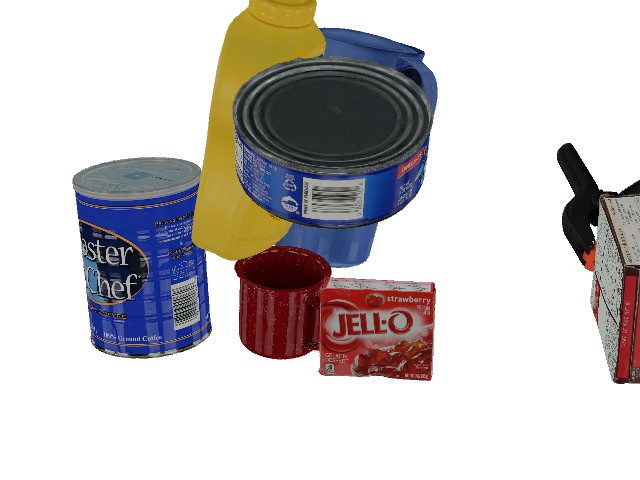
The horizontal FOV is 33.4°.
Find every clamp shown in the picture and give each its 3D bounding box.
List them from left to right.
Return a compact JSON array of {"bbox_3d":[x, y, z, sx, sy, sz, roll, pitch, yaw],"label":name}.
[{"bbox_3d":[0.288,-0.040,1.117,0.120,0.039,0.171,18,45,21],"label":"clamp"}]

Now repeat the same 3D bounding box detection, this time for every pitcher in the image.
[{"bbox_3d":[0.029,-0.096,1.122,0.145,0.243,0.149,10,16,-4],"label":"pitcher"}]

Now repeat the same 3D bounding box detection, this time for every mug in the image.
[{"bbox_3d":[-0.029,0.066,1.031,0.117,0.081,0.093,26,34,38],"label":"mug"}]

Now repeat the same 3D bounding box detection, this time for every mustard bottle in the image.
[{"bbox_3d":[-0.036,-0.087,0.685,0.058,0.192,0.096,25,35,19],"label":"mustard bottle"}]

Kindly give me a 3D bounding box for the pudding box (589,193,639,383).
[{"bbox_3d":[0.211,0.030,0.721,0.039,0.090,0.113,0,27,4],"label":"pudding box"}]

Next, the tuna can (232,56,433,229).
[{"bbox_3d":[0.005,-0.044,0.464,0.086,0.034,0.086,1,41,-1],"label":"tuna can"}]

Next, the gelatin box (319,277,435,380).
[{"bbox_3d":[0.044,0.069,0.829,0.089,0.073,0.030,2,16,7],"label":"gelatin box"}]

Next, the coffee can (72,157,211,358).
[{"bbox_3d":[-0.144,0.012,0.877,0.103,0.140,0.103,-2,19,0],"label":"coffee can"}]
